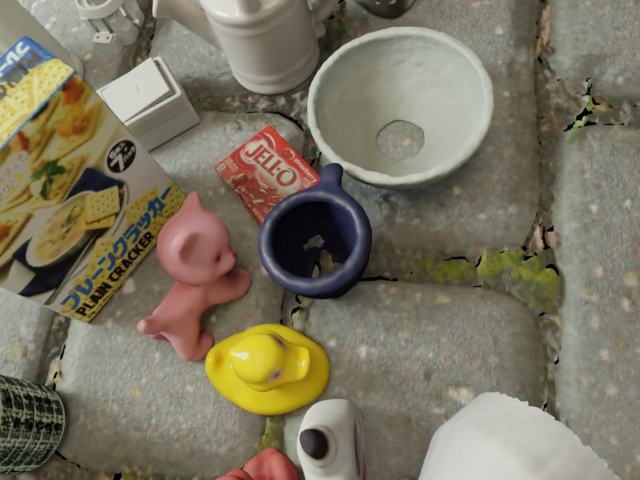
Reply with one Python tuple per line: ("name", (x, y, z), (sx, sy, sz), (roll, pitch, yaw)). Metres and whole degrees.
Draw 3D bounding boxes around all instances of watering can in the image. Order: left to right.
("watering can", (-0.071, -0.233, 0.545), (0.173, 0.194, 0.100), (-28, 67, -2))

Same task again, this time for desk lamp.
("desk lamp", (0.068, 0.199, 0.340), (0.203, 0.214, 0.117), (-38, 67, -6))

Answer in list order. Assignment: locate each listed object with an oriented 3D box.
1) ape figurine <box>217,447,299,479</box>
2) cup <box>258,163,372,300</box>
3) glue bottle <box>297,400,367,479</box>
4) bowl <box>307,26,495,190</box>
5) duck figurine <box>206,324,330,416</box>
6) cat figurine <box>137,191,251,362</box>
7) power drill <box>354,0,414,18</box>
("ape figurine", (-0.057, 0.195, 0.429), (0.077, 0.092, 0.076), (-9, 67, 6))
("cup", (0.005, 0.002, 0.493), (0.091, 0.095, 0.118), (8, 70, 13))
("glue bottle", (0.007, 0.144, 0.394), (0.037, 0.173, 0.078), (-10, 67, 6))
("bowl", (0.075, -0.111, 0.538), (0.167, 0.075, 0.167), (-3, 68, 8))
("duck figurine", (-0.048, 0.101, 0.468), (0.104, 0.086, 0.077), (2, 69, 11))
("cat figurine", (-0.113, 0.029, 0.490), (0.067, 0.118, 0.128), (24, 74, 18))
("power drill", (0.066, -0.327, 0.552), (0.075, 0.209, 0.230), (36, 78, 20))
